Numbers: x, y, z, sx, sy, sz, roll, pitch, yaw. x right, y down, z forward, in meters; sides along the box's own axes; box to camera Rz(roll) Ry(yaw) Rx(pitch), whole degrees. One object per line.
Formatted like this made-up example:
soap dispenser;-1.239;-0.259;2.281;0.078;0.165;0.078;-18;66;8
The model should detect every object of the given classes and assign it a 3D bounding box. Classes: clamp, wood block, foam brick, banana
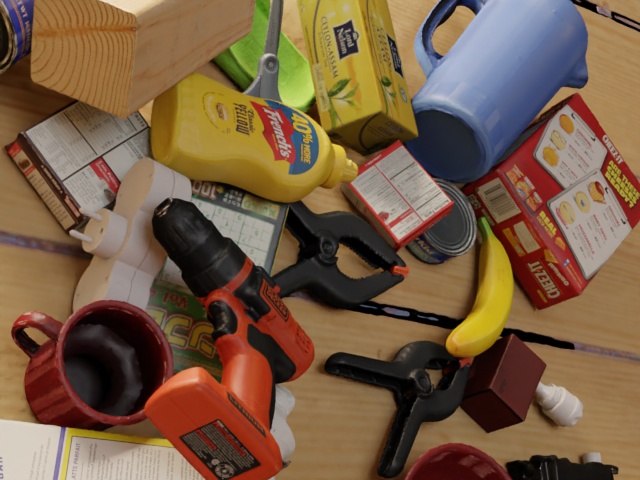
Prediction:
clamp;-0.007;0.001;0.992;0.209;0.036;0.164;8;73;-35
clamp;0.087;0.150;0.998;0.171;0.039;0.120;-8;77;-40
wood block;-0.135;-0.190;0.872;0.091;0.090;0.205;24;36;14
foam brick;0.181;0.143;1.066;0.053;0.051;0.078;44;50;-12
banana;0.166;0.062;1.089;0.069;0.037;0.197;38;40;-16

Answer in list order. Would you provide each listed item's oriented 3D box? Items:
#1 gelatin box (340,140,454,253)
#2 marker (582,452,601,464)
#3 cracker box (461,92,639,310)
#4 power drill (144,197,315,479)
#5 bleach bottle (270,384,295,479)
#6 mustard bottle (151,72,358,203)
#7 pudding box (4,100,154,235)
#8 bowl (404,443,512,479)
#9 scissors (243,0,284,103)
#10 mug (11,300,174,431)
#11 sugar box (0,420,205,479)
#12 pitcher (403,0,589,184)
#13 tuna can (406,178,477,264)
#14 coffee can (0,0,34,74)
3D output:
gelatin box;0.076;-0.043;1.053;0.073;0.030;0.089;-36;76;-17
marker;0.290;0.282;1.108;0.020;0.020;0.121;12;63;-33
cracker box;0.270;-0.047;1.208;0.164;0.072;0.213;55;47;-6
power drill;-0.072;0.076;0.785;0.184;0.057;0.187;50;25;-24
bleach bottle;-0.082;0.213;0.820;0.102;0.068;0.250;37;49;-2
mustard bottle;-0.050;-0.082;0.929;0.191;0.058;0.096;15;49;-30
pudding box;-0.189;-0.071;0.887;0.090;0.039;0.113;54;47;-6
bowl;0.116;0.267;0.956;0.161;0.055;0.162;16;61;-32
scissors;-0.064;-0.154;0.991;0.096;0.016;0.202;-9;97;-28
mug;-0.177;0.093;0.791;0.117;0.082;0.093;36;52;-20
sugar box;-0.161;0.181;0.742;0.176;0.048;0.093;8;45;-10
pitcher;0.179;-0.177;1.168;0.242;0.149;0.145;-49;132;-37
tuna can;0.120;-0.019;1.103;0.086;0.034;0.086;16;61;-32
coffee can;-0.241;-0.212;0.867;0.103;0.103;0.140;49;49;-10
